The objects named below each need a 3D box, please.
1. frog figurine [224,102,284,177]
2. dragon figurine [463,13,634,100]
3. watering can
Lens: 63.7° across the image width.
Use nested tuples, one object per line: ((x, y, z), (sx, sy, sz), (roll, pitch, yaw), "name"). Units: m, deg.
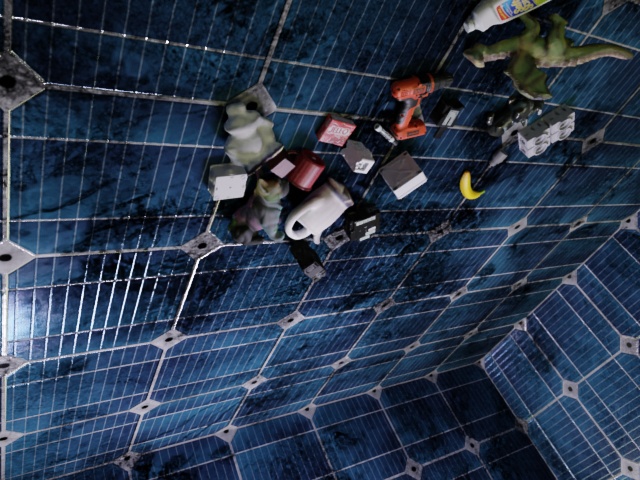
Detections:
((-0.179, -0.255, 1.240), (0.136, 0.125, 0.157), (-31, 110, 17), "frog figurine")
((0.581, -0.459, 1.338), (0.120, 0.412, 0.246), (70, 43, -70), "dragon figurine")
((0.005, -0.079, 1.579), (0.224, 0.105, 0.345), (-42, 164, 6), "watering can")
